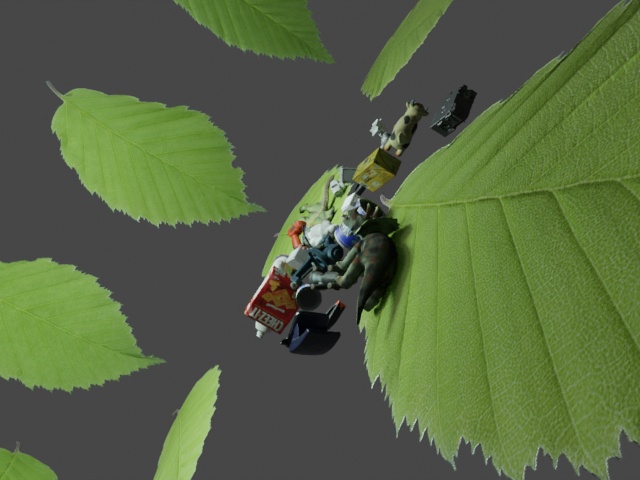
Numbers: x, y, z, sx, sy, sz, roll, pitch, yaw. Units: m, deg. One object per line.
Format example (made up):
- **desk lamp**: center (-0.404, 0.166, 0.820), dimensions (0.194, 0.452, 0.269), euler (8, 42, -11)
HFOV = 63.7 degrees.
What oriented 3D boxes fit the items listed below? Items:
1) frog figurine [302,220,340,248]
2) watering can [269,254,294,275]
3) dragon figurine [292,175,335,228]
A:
- **frog figurine**: center (0.014, -0.020, 2.061), dimensions (0.159, 0.121, 0.140), euler (-16, 19, 18)
- **watering can**: center (-0.174, 0.150, 2.277), dimensions (0.230, 0.104, 0.339), euler (-74, 2, -47)
- **dragon figurine**: center (0.007, -0.118, 2.346), dimensions (0.412, 0.121, 0.244), euler (-62, 29, -5)
